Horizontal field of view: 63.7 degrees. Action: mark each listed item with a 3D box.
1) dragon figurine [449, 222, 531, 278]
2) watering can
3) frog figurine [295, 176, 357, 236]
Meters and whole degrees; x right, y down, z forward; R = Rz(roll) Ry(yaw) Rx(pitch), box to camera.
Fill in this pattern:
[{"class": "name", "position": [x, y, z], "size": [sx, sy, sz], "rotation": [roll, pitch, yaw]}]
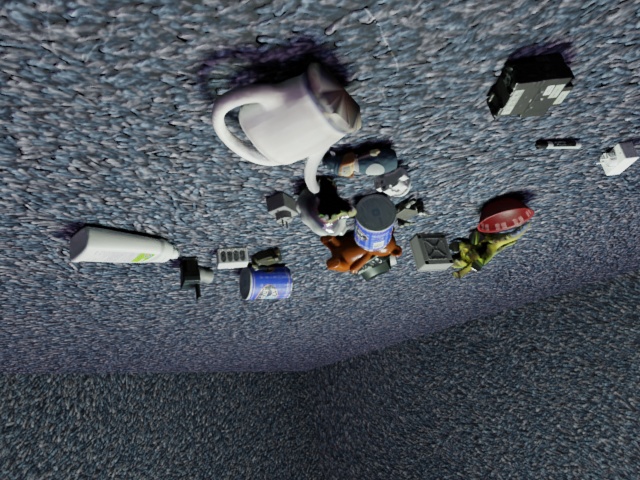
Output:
[{"class": "dragon figurine", "position": [0.575, 0.021, 1.737], "size": [0.244, 0.123, 0.404], "rotation": [-13, 168, -46]}, {"class": "watering can", "position": [-0.027, -0.184, 0.899], "size": [0.222, 0.106, 0.344], "rotation": [-23, 154, 25]}, {"class": "frog figurine", "position": [0.004, -0.061, 1.213], "size": [0.137, 0.125, 0.157], "rotation": [29, 158, -6]}]
